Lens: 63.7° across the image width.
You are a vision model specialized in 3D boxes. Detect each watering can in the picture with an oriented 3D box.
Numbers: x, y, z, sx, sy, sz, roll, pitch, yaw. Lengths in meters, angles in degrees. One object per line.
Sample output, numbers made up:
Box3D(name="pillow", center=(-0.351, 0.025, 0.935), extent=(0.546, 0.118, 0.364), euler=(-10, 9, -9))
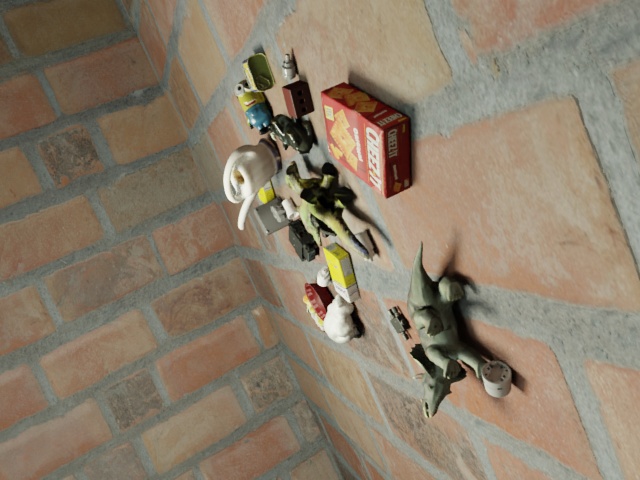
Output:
Box3D(name="watering can", center=(-0.227, -0.197, 1.723), extent=(0.105, 0.228, 0.339), euler=(34, 150, 23))

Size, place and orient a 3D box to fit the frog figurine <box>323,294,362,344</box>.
Box3D(name="frog figurine", center=(0.063, 0.260, 1.698), extent=(0.156, 0.122, 0.141), euler=(67, -175, -48))

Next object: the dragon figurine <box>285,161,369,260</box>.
Box3D(name="dragon figurine", center=(0.004, -0.071, 1.401), extent=(0.417, 0.123, 0.238), euler=(61, 164, 23))
